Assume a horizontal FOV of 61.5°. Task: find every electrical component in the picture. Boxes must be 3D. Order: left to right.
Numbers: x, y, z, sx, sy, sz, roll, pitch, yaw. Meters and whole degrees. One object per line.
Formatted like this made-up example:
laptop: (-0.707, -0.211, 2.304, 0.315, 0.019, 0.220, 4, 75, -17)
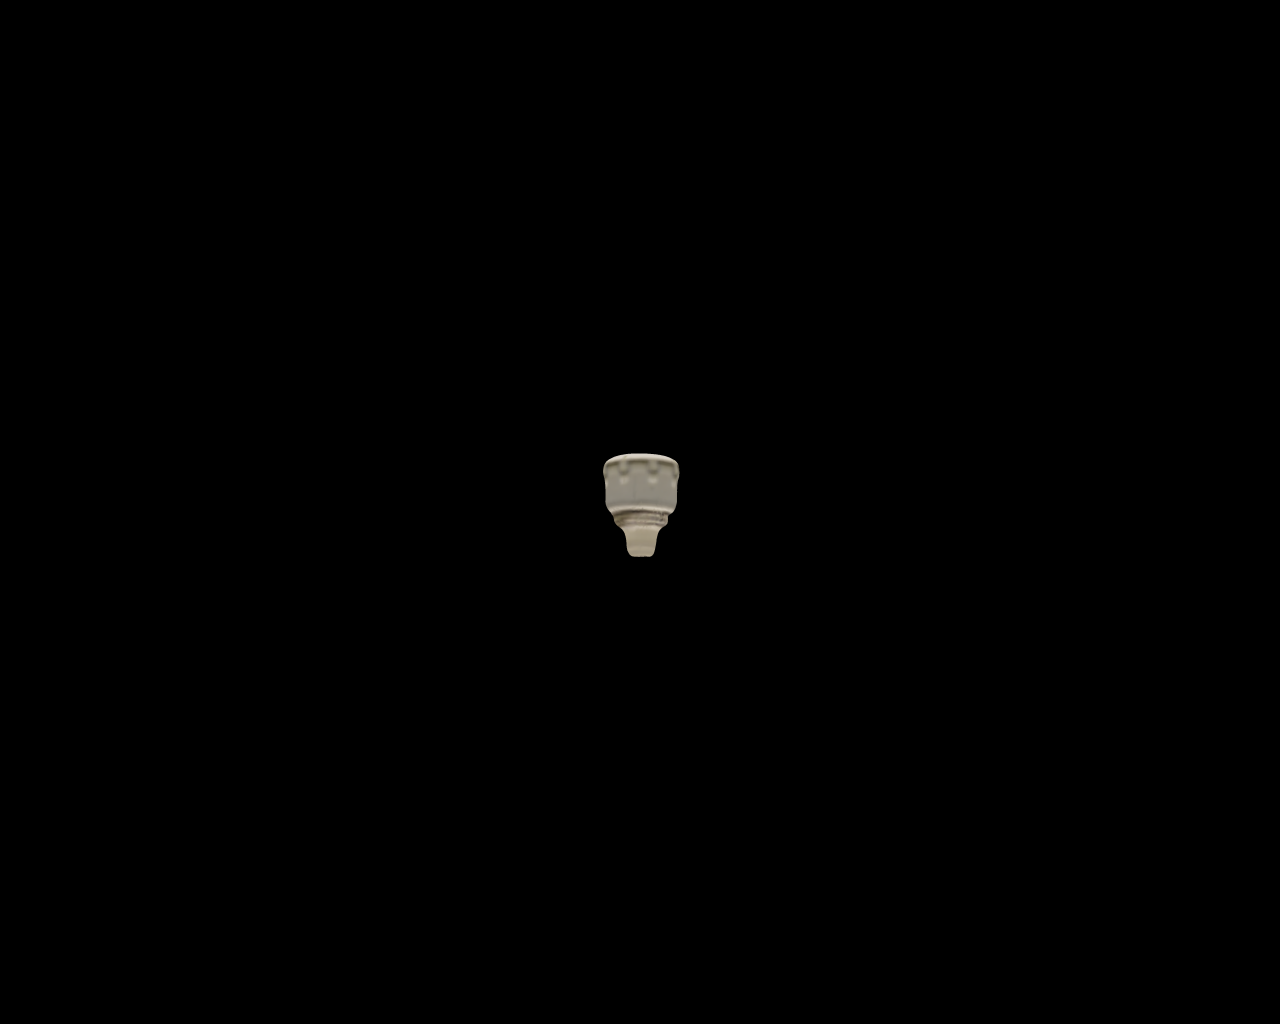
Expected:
electrical component: (0.001, -0.003, 0.650, 0.048, 0.062, 0.048, 0, -9, 0)
